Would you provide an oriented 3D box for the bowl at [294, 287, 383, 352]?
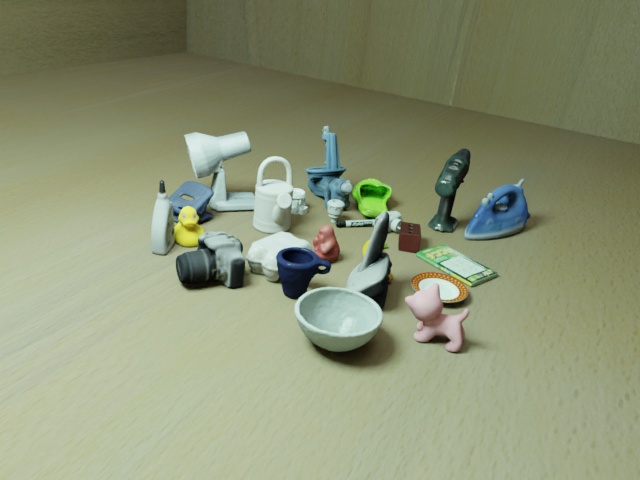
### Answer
[{"bbox_3d":[0.033,0.161,1.086,0.167,0.075,0.167,6,26,-3],"label":"bowl"}]

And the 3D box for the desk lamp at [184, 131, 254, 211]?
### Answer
[{"bbox_3d":[-0.270,-0.194,1.575,0.204,0.213,0.117,-3,28,-20],"label":"desk lamp"}]

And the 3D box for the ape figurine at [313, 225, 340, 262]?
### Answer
[{"bbox_3d":[0.013,0.005,1.379,0.076,0.092,0.078,8,26,2],"label":"ape figurine"}]

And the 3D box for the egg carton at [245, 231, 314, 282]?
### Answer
[{"bbox_3d":[-0.092,0.035,1.318,0.107,0.069,0.151,24,31,31],"label":"egg carton"}]

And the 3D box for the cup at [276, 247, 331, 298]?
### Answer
[{"bbox_3d":[-0.037,0.076,1.220,0.117,0.095,0.091,8,26,3],"label":"cup"}]

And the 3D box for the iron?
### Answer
[{"bbox_3d":[0.507,-0.092,1.640,0.259,0.141,0.118,-18,35,-40],"label":"iron"}]

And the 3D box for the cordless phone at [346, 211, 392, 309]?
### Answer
[{"bbox_3d":[0.112,0.039,1.228,0.094,0.185,0.147,9,26,4],"label":"cordless phone"}]

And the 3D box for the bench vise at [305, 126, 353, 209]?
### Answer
[{"bbox_3d":[0.045,-0.211,1.680,0.206,0.220,0.122,28,33,37],"label":"bench vise"}]

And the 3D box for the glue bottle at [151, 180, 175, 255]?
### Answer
[{"bbox_3d":[-0.361,-0.057,1.320,0.037,0.173,0.078,8,26,4],"label":"glue bottle"}]

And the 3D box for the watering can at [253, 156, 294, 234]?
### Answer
[{"bbox_3d":[-0.114,-0.120,1.484,0.101,0.194,0.172,-17,35,-39],"label":"watering can"}]

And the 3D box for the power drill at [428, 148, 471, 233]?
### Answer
[{"bbox_3d":[0.369,-0.138,1.624,0.075,0.208,0.230,16,28,18],"label":"power drill"}]

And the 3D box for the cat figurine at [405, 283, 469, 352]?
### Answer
[{"bbox_3d":[0.228,0.144,1.121,0.127,0.118,0.067,14,27,14],"label":"cat figurine"}]

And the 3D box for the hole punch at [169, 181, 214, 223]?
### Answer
[{"bbox_3d":[-0.340,-0.096,1.498,0.108,0.091,0.101,20,29,25],"label":"hole punch"}]

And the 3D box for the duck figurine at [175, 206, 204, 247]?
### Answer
[{"bbox_3d":[-0.321,-0.042,1.399,0.078,0.086,0.104,-2,28,-18],"label":"duck figurine"}]

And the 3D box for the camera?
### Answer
[{"bbox_3d":[-0.243,0.037,1.242,0.137,0.101,0.142,-9,30,-29],"label":"camera"}]
